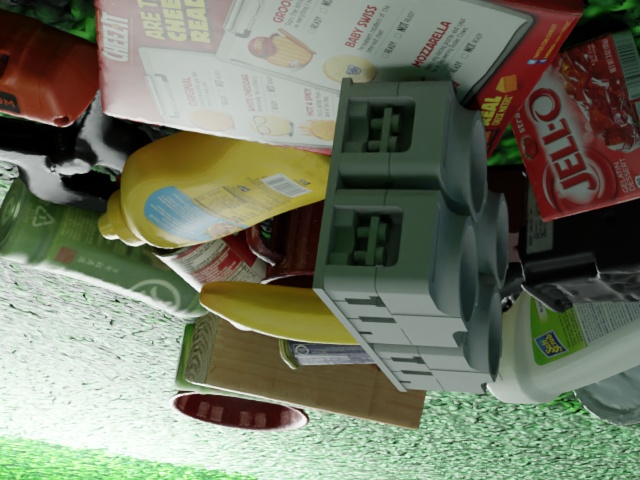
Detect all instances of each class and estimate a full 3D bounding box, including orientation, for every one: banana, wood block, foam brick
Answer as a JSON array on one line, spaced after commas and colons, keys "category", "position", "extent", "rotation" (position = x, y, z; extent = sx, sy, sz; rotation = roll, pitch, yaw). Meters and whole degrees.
[{"category": "banana", "position": [0.018, 0.043, 0.716], "extent": [0.198, 0.037, 0.069], "rotation": [-6, 136, 23]}, {"category": "wood block", "position": [-0.010, 0.109, 0.984], "extent": [0.205, 0.091, 0.090], "rotation": [15, 171, -18]}, {"category": "foam brick", "position": [0.120, -0.016, 0.736], "extent": [0.078, 0.051, 0.053], "rotation": [-2, 155, 18]}]

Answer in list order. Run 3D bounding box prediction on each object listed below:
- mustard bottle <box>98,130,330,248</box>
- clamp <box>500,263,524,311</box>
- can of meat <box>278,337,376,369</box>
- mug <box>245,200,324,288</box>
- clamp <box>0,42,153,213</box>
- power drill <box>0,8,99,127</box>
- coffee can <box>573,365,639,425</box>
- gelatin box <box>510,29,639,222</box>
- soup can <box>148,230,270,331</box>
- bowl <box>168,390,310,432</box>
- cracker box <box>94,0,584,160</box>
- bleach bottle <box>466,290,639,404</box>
[{"category": "mustard bottle", "position": [-0.071, -0.038, 0.695], "extent": [0.192, 0.058, 0.096], "rotation": [-21, 152, 30]}, {"category": "clamp", "position": [0.157, 0.035, 0.860], "extent": [0.120, 0.039, 0.172], "rotation": [16, 152, -31]}, {"category": "can of meat", "position": [0.017, 0.050, 0.855], "extent": [0.084, 0.102, 0.057], "rotation": [-3, 154, 17]}, {"category": "mug", "position": [-0.005, 0.001, 0.771], "extent": [0.117, 0.081, 0.093], "rotation": [22, 152, -33]}, {"category": "clamp", "position": [-0.177, -0.063, 0.704], "extent": [0.164, 0.036, 0.210], "rotation": [-12, 157, 3]}, {"category": "power drill", "position": [-0.170, -0.129, 0.515], "extent": [0.185, 0.057, 0.187], "rotation": [19, 159, 18]}, {"category": "coffee can", "position": [0.274, 0.087, 0.823], "extent": [0.140, 0.103, 0.103], "rotation": [3, 162, -34]}, {"category": "gelatin box", "position": [0.145, -0.061, 0.584], "extent": [0.073, 0.089, 0.030], "rotation": [-16, -178, 42]}, {"category": "soup can", "position": [-0.072, 0.014, 0.807], "extent": [0.069, 0.068, 0.102], "rotation": [-12, 135, 36]}, {"category": "bowl", "position": [-0.089, 0.171, 1.213], "extent": [0.162, 0.055, 0.162], "rotation": [6, 156, 2]}, {"category": "cracker box", "position": [0.001, -0.111, 0.531], "extent": [0.213, 0.072, 0.164], "rotation": [10, 156, -5]}, {"category": "bleach bottle", "position": [0.188, 0.039, 0.715], "extent": [0.068, 0.102, 0.251], "rotation": [17, 142, -37]}]
